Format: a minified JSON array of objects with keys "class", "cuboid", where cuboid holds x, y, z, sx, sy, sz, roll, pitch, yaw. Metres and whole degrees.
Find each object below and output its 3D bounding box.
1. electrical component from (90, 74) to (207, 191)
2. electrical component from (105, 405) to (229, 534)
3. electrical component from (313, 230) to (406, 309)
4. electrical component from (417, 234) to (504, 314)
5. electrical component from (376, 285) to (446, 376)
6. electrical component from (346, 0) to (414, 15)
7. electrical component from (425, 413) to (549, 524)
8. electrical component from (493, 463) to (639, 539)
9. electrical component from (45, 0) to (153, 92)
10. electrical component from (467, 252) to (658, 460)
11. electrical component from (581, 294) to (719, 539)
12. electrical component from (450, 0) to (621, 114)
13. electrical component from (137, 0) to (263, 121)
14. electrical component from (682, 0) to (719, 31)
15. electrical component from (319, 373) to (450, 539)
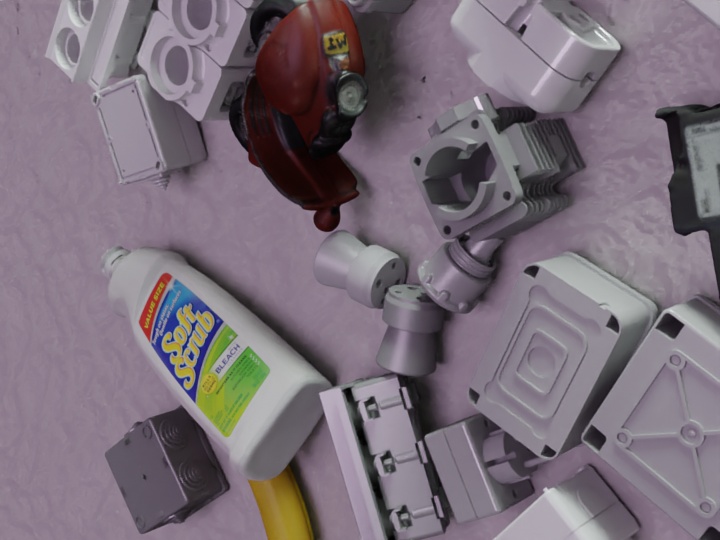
[{"class":"electrical component","cuboid":[-0.174,-0.115,0.912,0.062,0.061,0.096,-12,98,39]},{"class":"electrical component","cuboid":[-0.177,0.181,0.970,0.100,0.048,0.099,-38,74,37]},{"class":"electrical component","cuboid":[0.000,0.000,0.795,0.055,0.045,0.045,26,113,33]},{"class":"electrical component","cuboid":[0.073,-0.004,0.736,0.048,0.048,0.062,50,118,22]},{"class":"electrical component","cuboid":[0.037,0.043,0.772,0.045,0.045,0.055,19,109,36]},{"class":"electrical component","cuboid":[0.015,-0.249,0.731,0.108,0.056,0.108,-45,69,35]},{"class":"electrical component","cuboid":[0.096,0.129,0.737,0.077,0.047,0.065,-28,80,39]},{"class":"electrical component","cuboid":[0.128,0.185,0.710,0.061,0.062,0.096,52,125,21]},{"class":"electrical component","cuboid":[-0.216,-0.225,0.922,0.079,0.063,0.121,42,122,26]},{"class":"electrical component","cuboid":[0.130,0.054,0.689,0.078,0.057,0.113,36,119,30]},{"class":"electrical component","cuboid":[0.206,0.090,0.633,0.109,0.056,0.108,41,121,27]},{"class":"electrical component","cuboid":[0.106,-0.144,0.676,0.095,0.054,0.059,48,124,23]},{"class":"electrical component","cuboid":[-0.108,-0.202,0.838,0.089,0.062,0.150,44,122,25]},{"class":"electrical component","cuboid":[0.227,-0.158,0.578,0.083,0.047,0.075,48,125,23]},{"class":"electrical component","cuboid":[0.021,0.138,0.785,0.063,0.079,0.121,-17,86,11]}]
